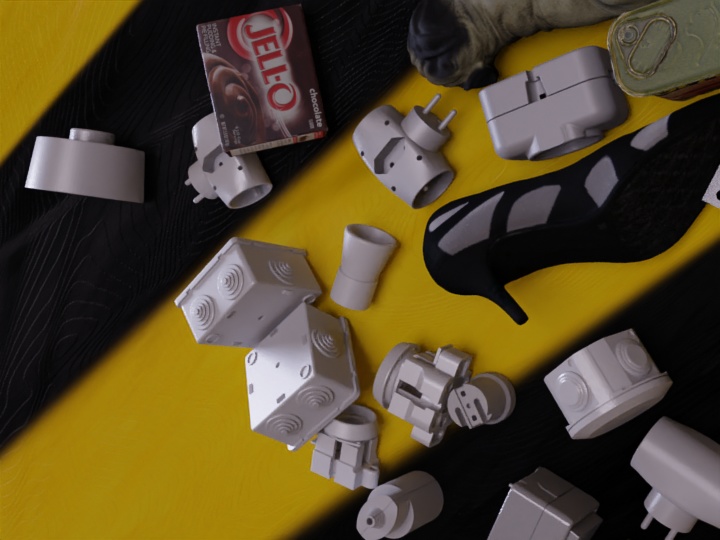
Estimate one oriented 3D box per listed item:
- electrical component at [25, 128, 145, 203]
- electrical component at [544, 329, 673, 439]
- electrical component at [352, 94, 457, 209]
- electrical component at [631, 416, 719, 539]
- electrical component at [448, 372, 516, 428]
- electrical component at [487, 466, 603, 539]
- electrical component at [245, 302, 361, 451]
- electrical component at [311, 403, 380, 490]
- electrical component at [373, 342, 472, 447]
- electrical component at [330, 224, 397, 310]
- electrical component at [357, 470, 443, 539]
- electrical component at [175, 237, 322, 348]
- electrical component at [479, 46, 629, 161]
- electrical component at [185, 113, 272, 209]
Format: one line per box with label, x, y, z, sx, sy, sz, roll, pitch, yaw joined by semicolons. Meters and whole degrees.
electrical component;-0.252;-0.099;1.001;0.108;0.108;0.060;9;92;31
electrical component;0.175;0.082;0.760;0.080;0.080;0.051;-39;68;28
electrical component;0.045;-0.103;0.849;0.077;0.043;0.079;50;116;19
electrical component;0.226;0.156;0.754;0.077;0.043;0.079;35;111;26
electrical component;0.093;0.101;0.832;0.040;0.046;0.040;3;95;32
electrical component;0.132;0.207;0.806;0.061;0.062;0.096;30;108;27
electrical component;-0.051;0.087;0.896;0.100;0.048;0.099;-43;36;27
electrical component;-0.010;0.145;0.901;0.066;0.048;0.055;19;111;30
electrical component;0.048;0.092;0.854;0.057;0.058;0.078;26;106;25
electrical component;0.000;0.000;0.887;0.044;0.044;0.065;29;113;27
electrical component;0.029;0.190;0.858;0.043;0.081;0.043;3;95;32
electrical component;-0.093;0.023;0.913;0.100;0.100;0.048;-45;58;26
electrical component;0.142;-0.116;0.781;0.095;0.054;0.059;-19;83;32
electrical component;-0.126;-0.089;0.957;0.079;0.043;0.077;-34;76;29
